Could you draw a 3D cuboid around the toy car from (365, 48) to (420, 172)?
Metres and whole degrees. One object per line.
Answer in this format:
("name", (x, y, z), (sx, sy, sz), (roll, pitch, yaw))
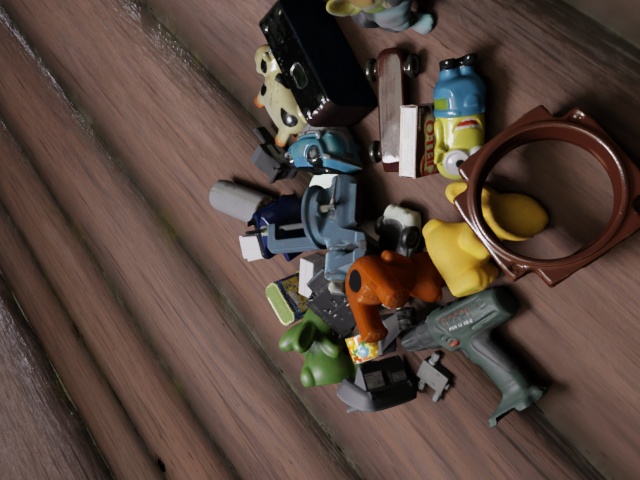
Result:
("toy car", (0.125, -0.215, 0.900), (0.089, 0.053, 0.202), (1, 103, 30))

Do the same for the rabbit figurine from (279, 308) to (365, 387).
("rabbit figurine", (-0.005, 0.213, 1.123), (0.121, 0.159, 0.170), (-22, 72, 56))

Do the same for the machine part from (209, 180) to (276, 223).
("machine part", (-0.175, -0.084, 1.227), (0.244, 0.079, 0.079), (24, 119, 39))

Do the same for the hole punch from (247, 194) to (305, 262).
("hole punch", (-0.068, -0.024, 1.107), (0.092, 0.142, 0.115), (11, 124, 44))

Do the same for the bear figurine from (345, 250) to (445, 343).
("bear figurine", (0.142, 0.079, 0.868), (0.120, 0.196, 0.132), (-64, 37, 33))

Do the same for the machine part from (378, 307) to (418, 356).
("machine part", (0.133, 0.160, 0.973), (0.139, 0.039, 0.084), (122, 159, -61))

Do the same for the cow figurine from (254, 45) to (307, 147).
("cow figurine", (-0.073, -0.297, 1.049), (0.127, 0.085, 0.195), (-40, 72, 51))

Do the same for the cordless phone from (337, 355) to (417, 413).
("cordless phone", (0.084, 0.306, 1.050), (0.184, 0.146, 0.089), (-47, 57, 44))

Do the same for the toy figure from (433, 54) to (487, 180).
("toy figure", (0.210, -0.179, 0.803), (0.082, 0.089, 0.180), (-3, 103, 20))

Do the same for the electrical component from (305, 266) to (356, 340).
("electrical component", (0.040, 0.113, 1.059), (0.134, 0.058, 0.115), (45, 121, 3))

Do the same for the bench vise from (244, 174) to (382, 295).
("bench vise", (-0.007, -0.005, 0.979), (0.241, 0.128, 0.223), (-5, 83, 29))

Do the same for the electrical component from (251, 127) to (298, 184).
("electrical component", (-0.104, -0.178, 1.126), (0.119, 0.075, 0.047), (50, 132, 16))

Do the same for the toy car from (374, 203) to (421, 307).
("toy car", (0.136, 0.033, 0.972), (0.074, 0.056, 0.201), (24, 122, 36))

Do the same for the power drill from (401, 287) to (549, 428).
("power drill", (0.258, 0.197, 0.891), (0.232, 0.086, 0.207), (-48, 59, 39))

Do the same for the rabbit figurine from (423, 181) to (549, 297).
("rabbit figurine", (0.254, -0.016, 0.817), (0.173, 0.122, 0.162), (-34, 69, 31))

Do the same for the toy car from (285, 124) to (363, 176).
("toy car", (0.010, -0.176, 1.006), (0.162, 0.109, 0.103), (11, 88, 54))

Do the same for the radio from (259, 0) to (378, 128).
("radio", (-0.004, -0.310, 0.940), (0.073, 0.131, 0.229), (-35, 78, 44))

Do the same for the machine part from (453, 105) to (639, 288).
("machine part", (0.294, -0.056, 0.701), (0.201, 0.087, 0.201), (-38, 73, 15))

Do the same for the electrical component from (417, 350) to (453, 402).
("electrical component", (0.214, 0.250, 0.990), (0.063, 0.021, 0.094), (36, 124, 32))

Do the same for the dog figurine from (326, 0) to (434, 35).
("dog figurine", (0.069, -0.368, 0.786), (0.192, 0.219, 0.108), (24, 116, 37))
